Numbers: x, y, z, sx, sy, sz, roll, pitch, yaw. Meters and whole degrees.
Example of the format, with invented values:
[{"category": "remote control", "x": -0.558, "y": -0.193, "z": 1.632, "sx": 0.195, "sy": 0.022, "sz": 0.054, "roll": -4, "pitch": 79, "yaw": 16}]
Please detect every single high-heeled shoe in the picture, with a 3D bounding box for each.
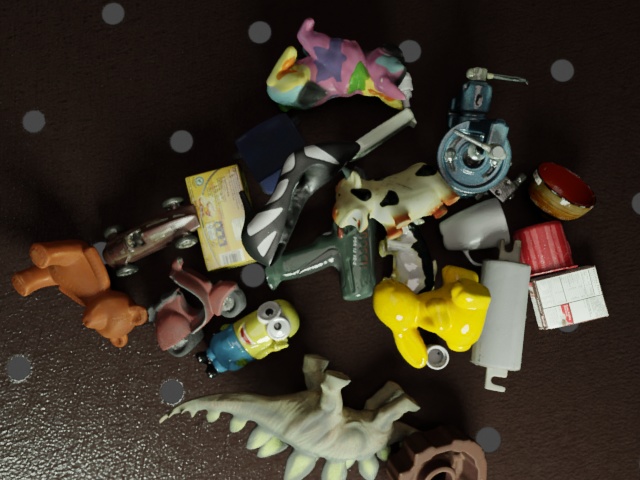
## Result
[{"category": "high-heeled shoe", "x": -0.020, "y": -0.063, "z": 0.869, "sx": 0.249, "sy": 0.086, "sz": 0.145, "roll": -27, "pitch": 68, "yaw": -4}]

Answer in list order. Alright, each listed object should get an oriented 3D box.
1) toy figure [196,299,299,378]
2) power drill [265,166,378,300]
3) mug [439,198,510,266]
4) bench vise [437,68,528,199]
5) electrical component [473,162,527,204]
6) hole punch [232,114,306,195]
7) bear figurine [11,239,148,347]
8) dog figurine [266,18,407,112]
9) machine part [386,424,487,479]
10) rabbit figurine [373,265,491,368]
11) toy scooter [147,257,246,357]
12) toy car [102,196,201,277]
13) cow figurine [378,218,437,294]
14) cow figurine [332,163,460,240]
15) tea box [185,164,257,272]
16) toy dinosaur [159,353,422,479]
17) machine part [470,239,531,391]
[{"category": "toy figure", "x": -0.120, "y": 0.164, "z": 0.917, "sx": 0.180, "sy": 0.089, "sz": 0.082, "roll": -34, "pitch": 101, "yaw": 7}, {"category": "power drill", "x": -0.002, "y": -0.003, "z": 0.933, "sx": 0.207, "sy": 0.086, "sz": 0.232, "roll": -9, "pitch": 82, "yaw": -6}, {"category": "mug", "x": 0.265, "y": -0.008, "z": 0.925, "sx": 0.107, "sy": 0.081, "sz": 0.109, "roll": -14, "pitch": 93, "yaw": 12}, {"category": "bench vise", "x": 0.259, "y": -0.170, "z": 0.864, "sx": 0.129, "sy": 0.241, "sz": 0.223, "roll": 17, "pitch": 102, "yaw": -1}, {"category": "electrical component", "x": 0.317, "y": -0.095, "z": 0.954, "sx": 0.063, "sy": 0.021, "sz": 0.094, "roll": 45, "pitch": 87, "yaw": 4}, {"category": "hole punch", "x": -0.081, "y": -0.156, "z": 0.938, "sx": 0.142, "sy": 0.092, "sz": 0.116, "roll": -31, "pitch": 82, "yaw": 2}, {"category": "bear figurine", "x": -0.399, "y": 0.097, "z": 0.910, "sx": 0.120, "sy": 0.132, "sz": 0.196, "roll": -41, "pitch": 81, "yaw": 29}, {"category": "dog figurine", "x": 0.041, "y": -0.271, "z": 0.926, "sx": 0.219, "sy": 0.108, "sz": 0.191, "roll": 33, "pitch": 90, "yaw": 6}, {"category": "machine part", "x": 0.187, "y": 0.386, "z": 0.871, "sx": 0.179, "sy": 0.056, "sz": 0.179, "roll": -5, "pitch": 105, "yaw": -18}, {"category": "rabbit figurine", "x": 0.165, "y": 0.113, "z": 0.863, "sx": 0.173, "sy": 0.122, "sz": 0.162, "roll": 9, "pitch": 116, "yaw": -7}, {"category": "toy scooter", "x": -0.225, "y": 0.105, "z": 0.903, "sx": 0.184, "sy": 0.075, "sz": 0.135, "roll": -38, "pitch": 102, "yaw": 16}, {"category": "toy car", "x": -0.294, "y": -0.006, "z": 0.922, "sx": 0.202, "sy": 0.053, "sz": 0.089, "roll": -22, "pitch": 78, "yaw": 22}, {"category": "cow figurine", "x": 0.153, "y": 0.015, "z": 0.926, "sx": 0.098, "sy": 0.068, "sz": 0.167, "roll": -3, "pitch": 89, "yaw": -4}, {"category": "cow figurine", "x": 0.109, "y": -0.070, "z": 0.868, "sx": 0.195, "sy": 0.085, "sz": 0.127, "roll": -22, "pitch": 68, "yaw": -17}, {"category": "tea box", "x": -0.165, "y": -0.036, "z": 0.938, "sx": 0.098, "sy": 0.068, "sz": 0.169, "roll": -13, "pitch": 84, "yaw": 0}, {"category": "toy dinosaur", "x": -0.007, "y": 0.295, "z": 0.867, "sx": 0.471, "sy": 0.105, "sz": 0.198, "roll": 21, "pitch": 89, "yaw": -10}, {"category": "machine part", "x": 0.290, "y": 0.118, "z": 0.863, "sx": 0.079, "sy": 0.079, "sz": 0.243, "roll": 8, "pitch": 88, "yaw": 2}]
